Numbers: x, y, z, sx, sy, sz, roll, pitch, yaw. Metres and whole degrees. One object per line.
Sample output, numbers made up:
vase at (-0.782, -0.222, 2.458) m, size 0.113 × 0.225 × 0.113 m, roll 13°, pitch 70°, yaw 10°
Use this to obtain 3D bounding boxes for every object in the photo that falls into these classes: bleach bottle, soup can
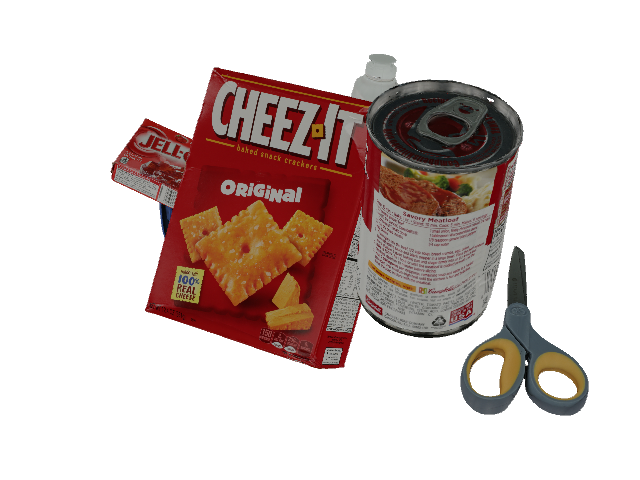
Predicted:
bleach bottle at (0.050, -0.069, 1.120) m, size 0.068 × 0.251 × 0.102 m, roll 2°, pitch 29°, yaw -9°
soup can at (0.052, -0.013, 0.493) m, size 0.068 × 0.102 × 0.068 m, roll 1°, pitch 41°, yaw -1°

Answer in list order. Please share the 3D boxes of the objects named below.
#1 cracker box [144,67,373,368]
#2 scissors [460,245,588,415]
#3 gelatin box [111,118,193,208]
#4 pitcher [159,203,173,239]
cracker box at (-0.036, -0.020, 0.874) m, size 0.164 × 0.214 × 0.072 m, roll 16°, pitch 1°, yaw 25°
scissors at (0.163, 0.066, 0.791) m, size 0.096 × 0.016 × 0.201 m, roll 16°, pitch 36°, yaw 19°
gelatin box at (-0.148, -0.072, 1.039) m, size 0.089 × 0.073 × 0.030 m, roll 25°, pitch -44°, yaw 1°
pitcher at (-0.100, -0.011, 1.284) m, size 0.149 × 0.243 × 0.144 m, roll 19°, pitch 27°, yaw 28°
